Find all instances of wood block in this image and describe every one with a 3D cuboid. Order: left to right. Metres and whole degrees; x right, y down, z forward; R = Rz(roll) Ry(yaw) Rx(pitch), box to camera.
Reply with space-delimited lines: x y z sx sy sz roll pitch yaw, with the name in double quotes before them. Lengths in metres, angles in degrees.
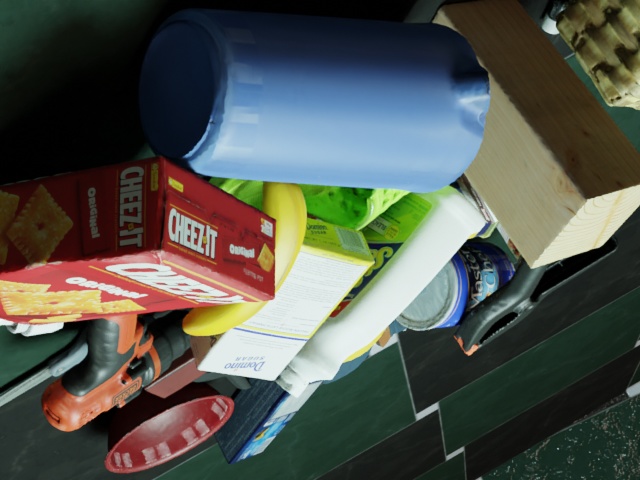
"wood block" 0.166 -0.092 0.872 0.090 0.206 0.091 -14 151 -34

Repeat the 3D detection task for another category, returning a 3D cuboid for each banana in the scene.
"banana" -0.057 0.018 0.902 0.037 0.070 0.198 -18 140 -53

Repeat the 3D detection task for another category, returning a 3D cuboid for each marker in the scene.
"marker" 0.218 -0.223 0.908 0.020 0.020 0.121 -20 154 -23

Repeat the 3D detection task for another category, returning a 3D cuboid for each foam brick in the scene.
"foam brick" -0.151 0.119 1.108 0.078 0.053 0.051 -32 156 5

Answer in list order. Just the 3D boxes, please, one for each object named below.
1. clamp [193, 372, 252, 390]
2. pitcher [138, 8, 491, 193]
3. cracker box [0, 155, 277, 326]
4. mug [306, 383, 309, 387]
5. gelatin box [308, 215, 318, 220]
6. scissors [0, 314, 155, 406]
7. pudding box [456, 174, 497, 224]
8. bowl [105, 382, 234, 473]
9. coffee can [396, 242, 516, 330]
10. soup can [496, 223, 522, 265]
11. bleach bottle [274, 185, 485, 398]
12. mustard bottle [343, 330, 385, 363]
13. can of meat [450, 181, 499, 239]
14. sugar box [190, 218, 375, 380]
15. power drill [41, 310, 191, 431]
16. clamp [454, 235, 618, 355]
"clamp" -0.092 0.123 1.204 0.120 0.039 0.171 -49 154 13
"pitcher" -0.010 -0.098 0.774 0.242 0.145 0.149 -2 132 -41
"cracker box" -0.160 0.010 0.752 0.214 0.072 0.164 -7 164 23
"mug" -0.043 0.105 1.126 0.093 0.117 0.082 -23 166 -23
"gelatin box" -0.007 0.001 1.071 0.073 0.030 0.089 -33 156 3
"scissors" -0.239 0.121 1.051 0.202 0.016 0.096 -38 155 15
"pudding box" 0.188 -0.084 1.063 0.113 0.039 0.090 -41 130 -7
"bowl" -0.182 0.203 1.230 0.162 0.055 0.162 -25 156 -12
"coffee can" 0.156 0.052 1.271 0.140 0.103 0.103 0 141 -50
"soup can" 0.223 -0.031 1.186 0.068 0.102 0.068 -25 156 -12
"bleach bottle" 0.047 0.051 1.049 0.251 0.103 0.068 -52 126 -4
"mustard bottle" 0.020 0.081 1.221 0.096 0.058 0.191 -44 155 0
"can of meat" 0.151 -0.039 1.145 0.083 0.057 0.102 -14 150 -29
"sugar box" -0.038 0.056 0.980 0.093 0.048 0.176 14 130 -37
"power drill" -0.159 0.070 0.951 0.184 0.057 0.188 -36 156 -45
"clamp" 0.235 0.058 1.204 0.164 0.036 0.210 -7 146 -43
